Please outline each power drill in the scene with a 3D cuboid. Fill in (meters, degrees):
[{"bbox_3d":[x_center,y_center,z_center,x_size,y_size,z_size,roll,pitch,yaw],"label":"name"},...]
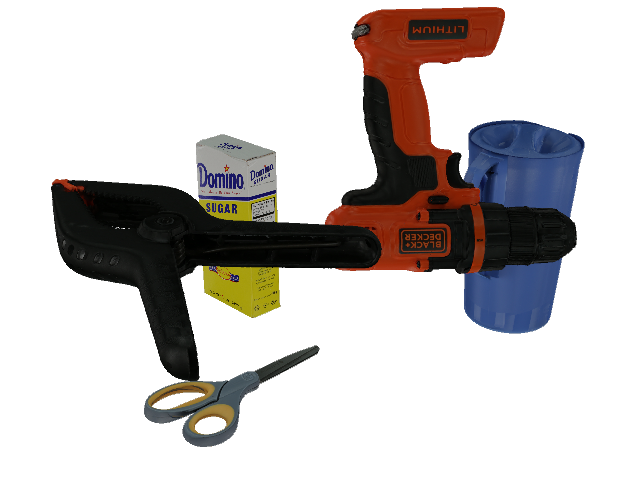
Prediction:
[{"bbox_3d":[0.093,-0.069,0.760,0.184,0.188,0.057,-2,4,-8],"label":"power drill"}]

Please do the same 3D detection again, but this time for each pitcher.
[{"bbox_3d":[0.228,-0.012,1.277,0.149,0.243,0.145,0,24,-2],"label":"pitcher"}]

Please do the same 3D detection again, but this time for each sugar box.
[{"bbox_3d":[-0.087,-0.016,1.127,0.048,0.176,0.093,-21,29,-36],"label":"sugar box"}]

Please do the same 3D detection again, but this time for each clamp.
[{"bbox_3d":[-0.080,0.002,0.636,0.164,0.036,0.210,-24,37,-38],"label":"clamp"}]

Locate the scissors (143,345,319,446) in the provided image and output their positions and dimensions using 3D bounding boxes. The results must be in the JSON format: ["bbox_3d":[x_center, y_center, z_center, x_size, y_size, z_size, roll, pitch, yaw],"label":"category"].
[{"bbox_3d":[-0.066,0.146,1.009,0.201,0.016,0.096,-11,33,-28],"label":"scissors"}]
